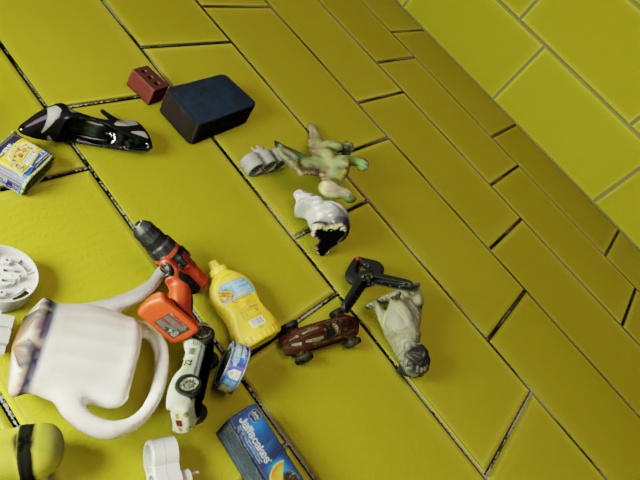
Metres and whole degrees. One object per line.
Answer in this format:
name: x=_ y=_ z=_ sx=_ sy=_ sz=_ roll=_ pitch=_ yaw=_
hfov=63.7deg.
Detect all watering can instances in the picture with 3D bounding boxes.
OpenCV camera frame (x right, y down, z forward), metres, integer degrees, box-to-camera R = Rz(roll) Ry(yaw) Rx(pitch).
watering can: x=-0.350 y=0.148 z=0.820 sx=0.223 sy=0.102 sz=0.356 roll=19 pitch=33 yaw=-25

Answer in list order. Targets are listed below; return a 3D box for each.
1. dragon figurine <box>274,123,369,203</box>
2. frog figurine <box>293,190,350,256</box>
dragon figurine: x=-0.015 y=-0.223 z=1.355 sx=0.242 sy=0.120 sz=0.418 roll=12 pitch=31 yaw=-43
frog figurine: x=0.004 y=-0.063 z=1.257 sx=0.135 sy=0.122 sz=0.163 roll=48 pitch=16 yaw=-47
